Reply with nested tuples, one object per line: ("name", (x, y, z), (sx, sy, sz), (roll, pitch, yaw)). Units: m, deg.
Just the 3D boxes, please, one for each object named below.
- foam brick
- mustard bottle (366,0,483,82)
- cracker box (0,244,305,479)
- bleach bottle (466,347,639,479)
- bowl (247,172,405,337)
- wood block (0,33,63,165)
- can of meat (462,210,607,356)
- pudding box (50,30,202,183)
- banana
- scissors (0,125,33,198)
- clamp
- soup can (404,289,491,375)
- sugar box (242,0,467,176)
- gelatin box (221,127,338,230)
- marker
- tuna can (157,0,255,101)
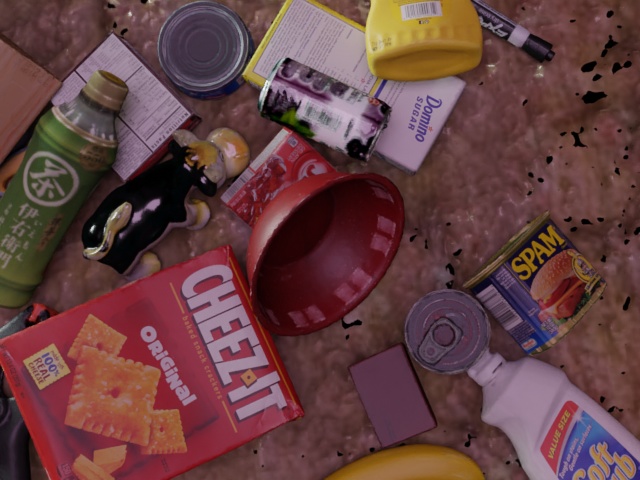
("foam brick", (0.063, 0.133, 0.919), (0.053, 0.051, 0.078), (-23, 84, 4))
("mustard bottle", (0.082, -0.230, 0.923), (0.096, 0.058, 0.191), (-7, 63, 5))
("cracker box", (-0.142, 0.120, 0.902), (0.213, 0.072, 0.164), (-23, 84, -13))
("bleach bottle", (0.217, 0.192, 0.889), (0.251, 0.068, 0.102), (43, 87, 4))
("bowl", (-0.006, 0.001, 0.902), (0.162, 0.162, 0.055), (-48, 53, 0))
("wood block", (-0.336, -0.094, 0.932), (0.091, 0.090, 0.206), (39, 91, 30))
("can of meat", (0.183, 0.038, 0.897), (0.084, 0.058, 0.101), (49, 52, 4))
("pudding box", (-0.177, -0.118, 0.963), (0.090, 0.039, 0.113), (-44, 86, 1))
("banana", (0.055, 0.217, 0.920), (0.198, 0.037, 0.069), (-13, 85, 4))
("scissors", (-0.331, -0.054, 0.982), (0.202, 0.016, 0.096), (-22, 83, 3))
("clamp", (-0.277, 0.160, 0.939), (0.165, 0.036, 0.210), (26, 81, 21))
("soup can", (0.104, 0.076, 0.894), (0.068, 0.102, 0.068), (0, 85, 4))
("sugar box", (0.031, -0.139, 0.946), (0.176, 0.048, 0.093), (30, 89, 2))
("gelatin box", (-0.030, -0.043, 0.935), (0.073, 0.030, 0.089), (42, 91, -24))
("marker", (0.156, -0.195, 0.952), (0.121, 0.020, 0.020), (34, 89, 6))
("tuna can", (-0.103, -0.171, 0.964), (0.086, 0.033, 0.086), (0, 86, 5))
